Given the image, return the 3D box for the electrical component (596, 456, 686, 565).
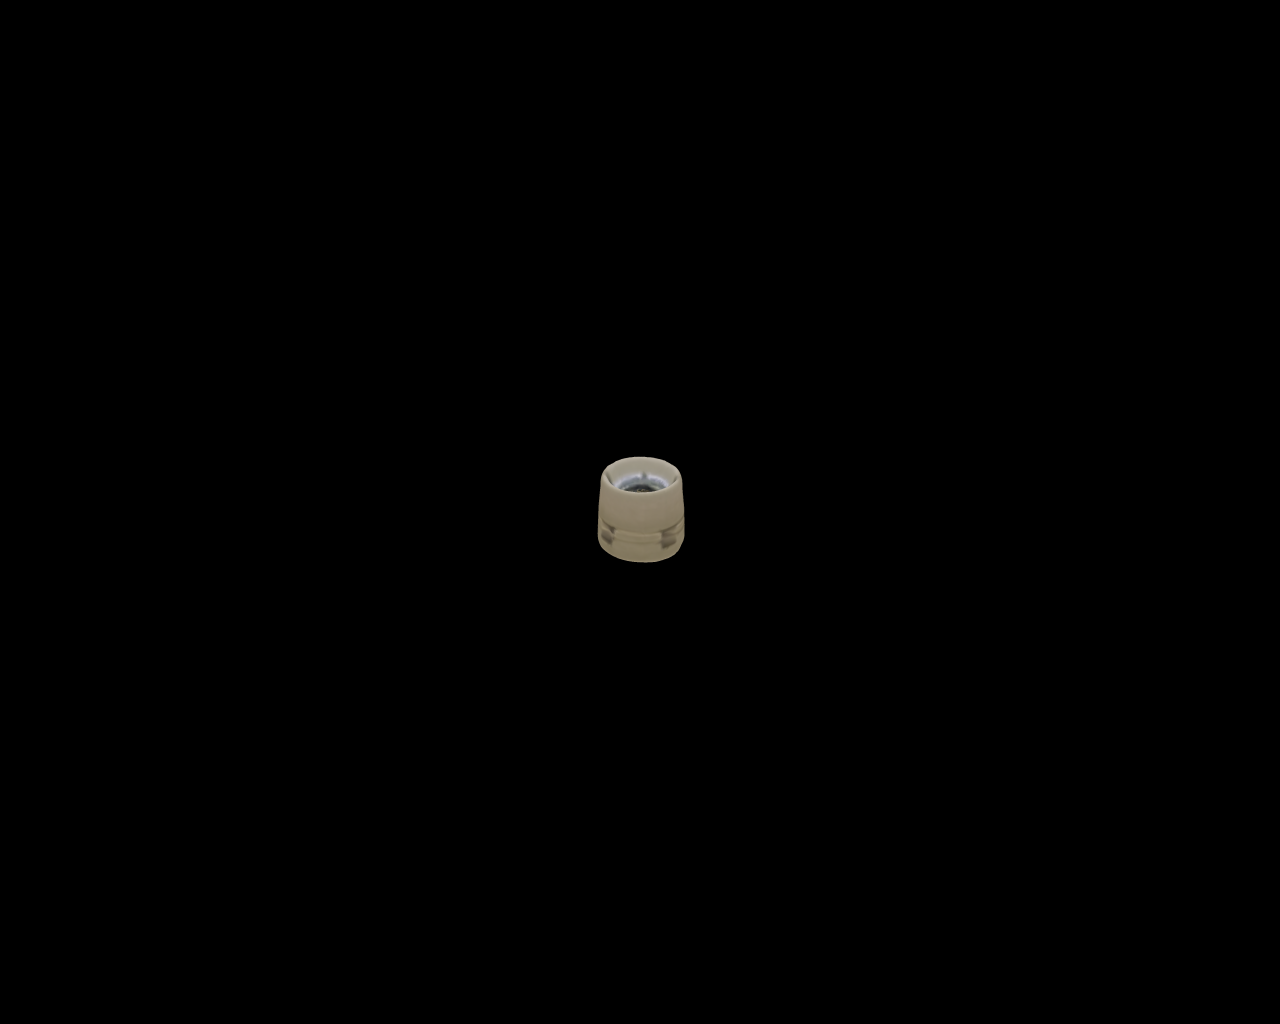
[{"bbox_3d":[0.001,-0.003,0.650,0.055,0.047,0.055,0,30,0],"label":"electrical component"}]
